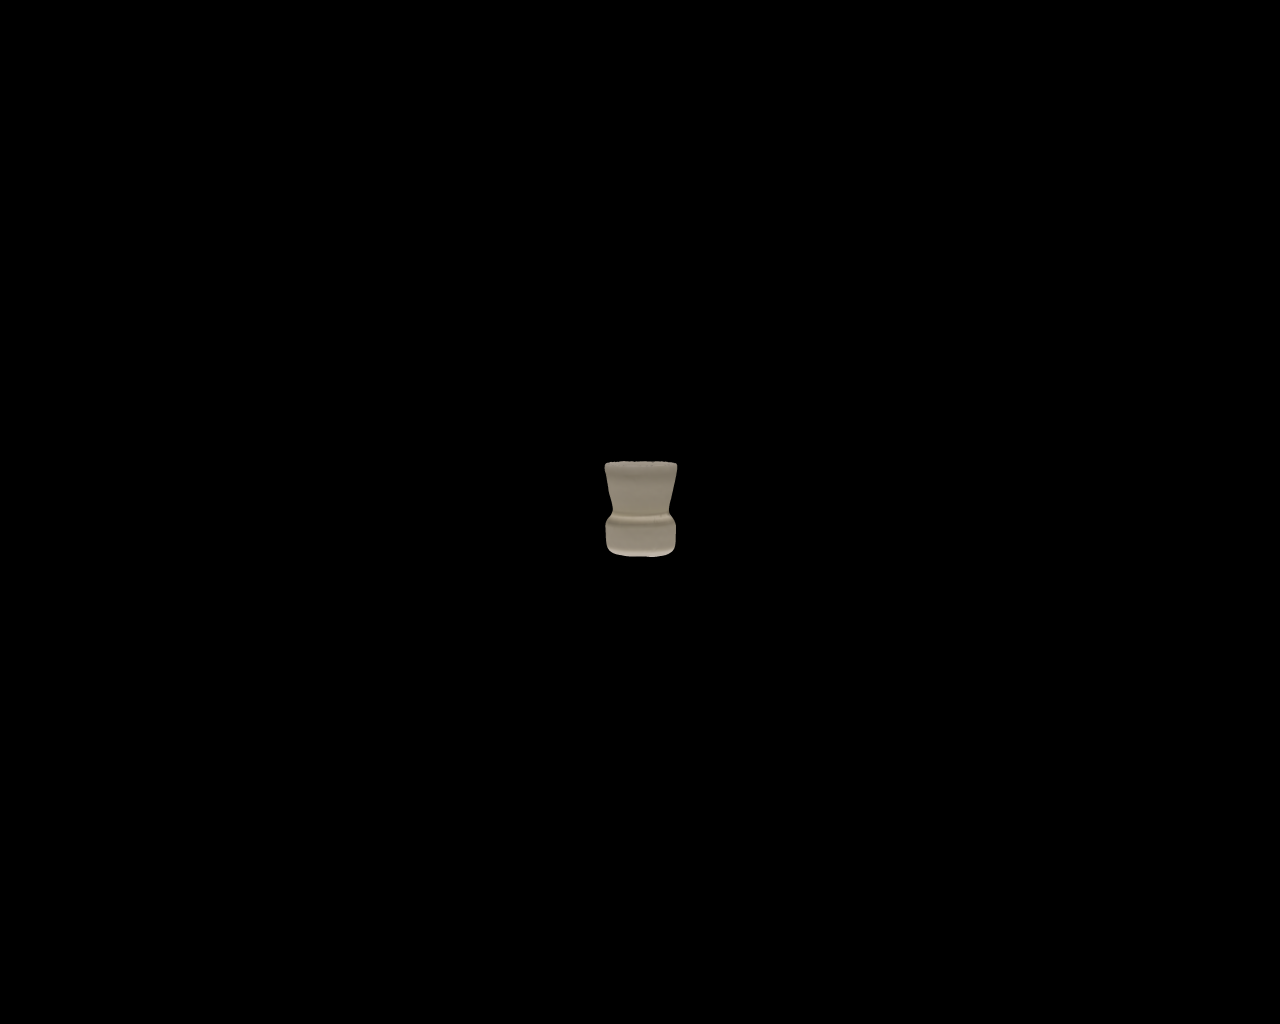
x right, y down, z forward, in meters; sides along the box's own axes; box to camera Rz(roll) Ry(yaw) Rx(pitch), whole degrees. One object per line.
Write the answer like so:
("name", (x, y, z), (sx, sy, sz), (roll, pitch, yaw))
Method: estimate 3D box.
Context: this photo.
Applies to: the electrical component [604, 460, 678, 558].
("electrical component", (0.001, -0.003, 0.650), (0.045, 0.055, 0.045), (0, 7, 0))
